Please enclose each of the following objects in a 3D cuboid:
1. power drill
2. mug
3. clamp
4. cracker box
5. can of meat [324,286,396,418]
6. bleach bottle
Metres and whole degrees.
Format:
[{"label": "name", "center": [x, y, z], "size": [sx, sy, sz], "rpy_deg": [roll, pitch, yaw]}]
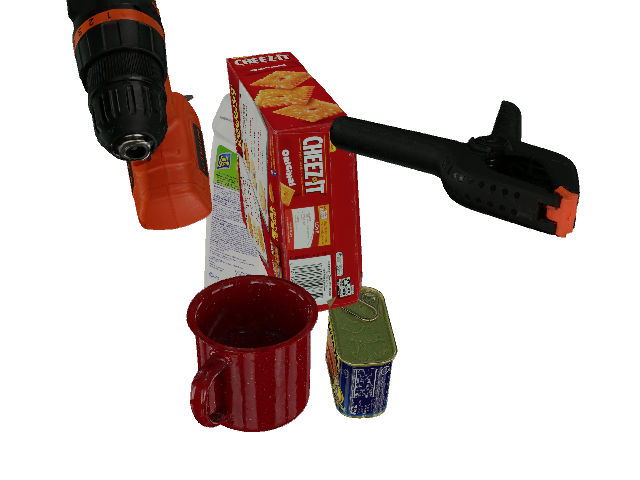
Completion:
[{"label": "power drill", "center": [-0.111, -0.087, 0.675], "size": [0.057, 0.184, 0.187], "rpy_deg": [-10, -32, -3]}, {"label": "mug", "center": [-0.054, 0.089, 0.765], "size": [0.093, 0.081, 0.117], "rpy_deg": [16, 36, 23]}, {"label": "clamp", "center": [0.107, -0.056, 0.760], "size": [0.164, 0.036, 0.210], "rpy_deg": [-6, 26, -15]}, {"label": "cracker box", "center": [-0.025, -0.058, 0.927], "size": [0.072, 0.164, 0.214], "rpy_deg": [-9, 26, -11]}, {"label": "can of meat", "center": [0.037, 0.110, 1.039], "size": [0.057, 0.084, 0.102], "rpy_deg": [-4, 42, -7]}, {"label": "bleach bottle", "center": [-0.069, -0.052, 1.119], "size": [0.103, 0.251, 0.068], "rpy_deg": [16, 26, 25]}]
